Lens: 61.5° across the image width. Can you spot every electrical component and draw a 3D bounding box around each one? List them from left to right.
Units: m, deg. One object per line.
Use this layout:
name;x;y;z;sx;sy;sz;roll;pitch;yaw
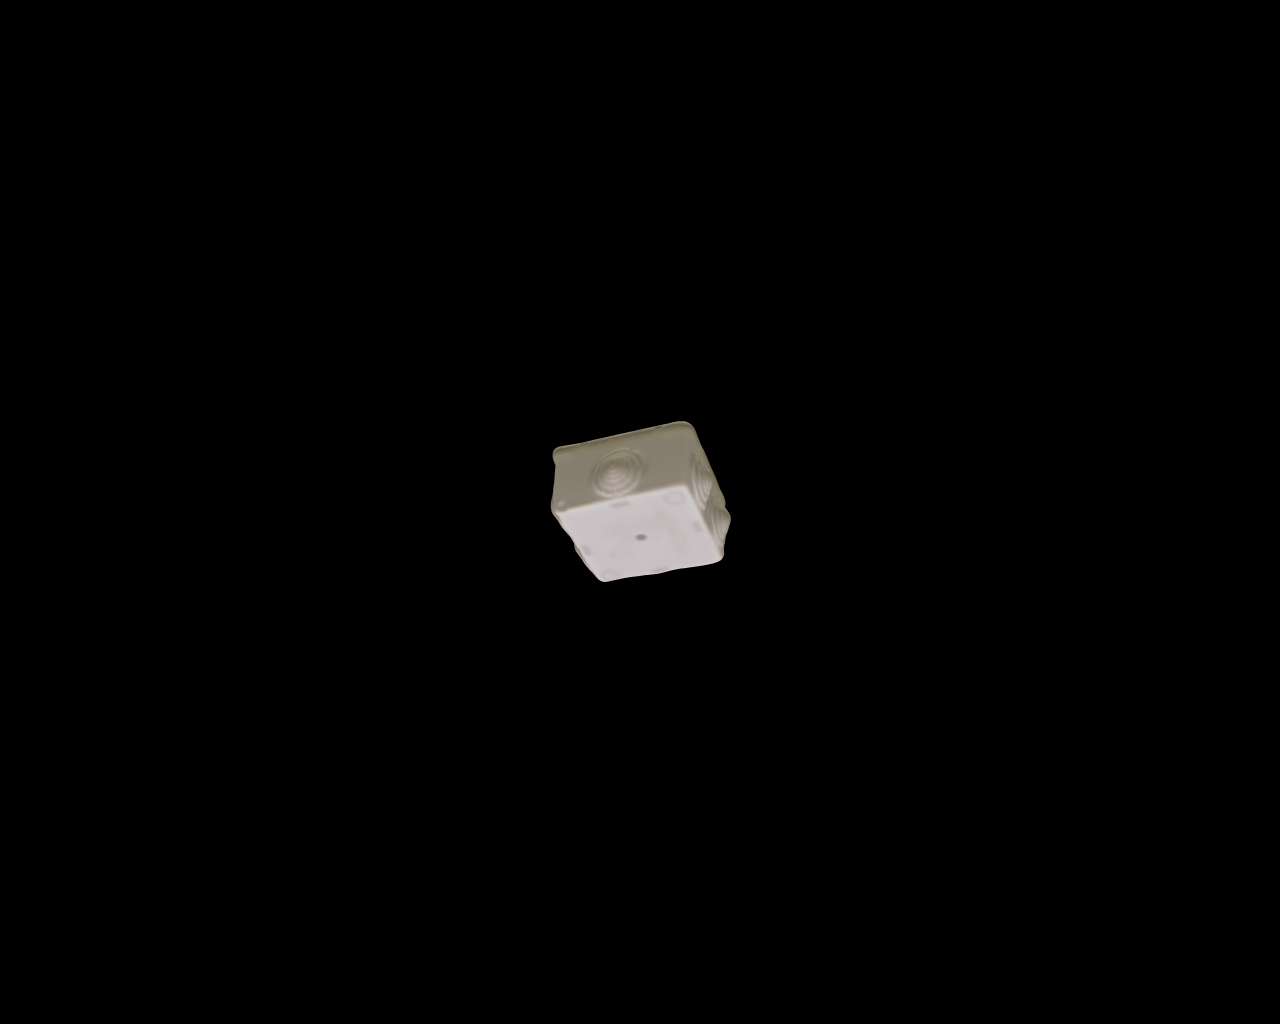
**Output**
electrical component;0.001;-0.003;0.650;0.100;0.048;0.099;-11;-39;14
